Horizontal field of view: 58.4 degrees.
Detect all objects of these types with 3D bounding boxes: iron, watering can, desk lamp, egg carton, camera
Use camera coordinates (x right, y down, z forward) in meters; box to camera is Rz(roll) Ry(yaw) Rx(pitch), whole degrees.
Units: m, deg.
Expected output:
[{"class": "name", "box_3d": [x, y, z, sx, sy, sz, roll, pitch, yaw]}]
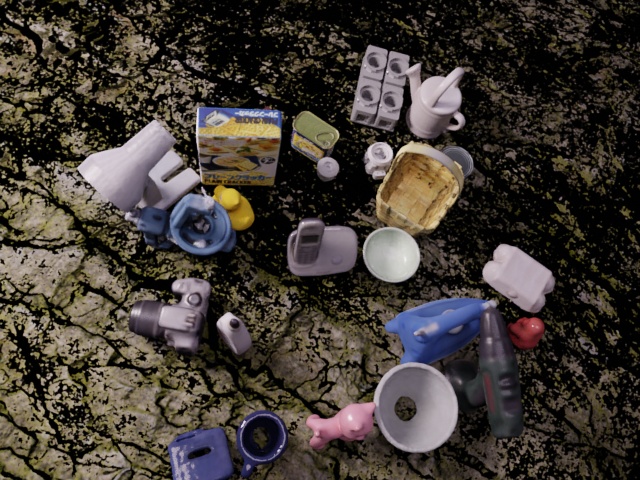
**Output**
[{"class": "iron", "box_3d": [0.271, 0.162, 1.153, 0.259, 0.141, 0.118, -20, 75, -15]}, {"class": "watering can", "box_3d": [0.262, -0.324, 1.297, 0.173, 0.194, 0.101, 26, 68, 1]}, {"class": "desk lamp", "box_3d": [-0.346, -0.133, 1.116, 0.118, 0.213, 0.203, 44, 70, 8]}, {"class": "egg carton", "box_3d": [0.431, 0.084, 1.247, 0.150, 0.069, 0.107, 35, 69, 4]}, {"class": "camera", "box_3d": [-0.286, 0.138, 1.090, 0.137, 0.100, 0.143, 10, 69, -6]}]

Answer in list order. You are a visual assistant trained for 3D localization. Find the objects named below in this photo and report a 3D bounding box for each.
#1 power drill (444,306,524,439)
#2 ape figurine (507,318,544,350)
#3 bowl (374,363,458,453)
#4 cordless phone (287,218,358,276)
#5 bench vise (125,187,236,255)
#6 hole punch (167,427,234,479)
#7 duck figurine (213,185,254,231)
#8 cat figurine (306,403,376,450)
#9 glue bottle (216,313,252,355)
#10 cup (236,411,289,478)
[{"class": "power drill", "box_3d": [0.312, 0.259, 1.090, 0.076, 0.208, 0.229, -7, 72, -11]}, {"class": "ape figurine", "box_3d": [0.438, 0.188, 1.199, 0.078, 0.092, 0.076, 11, 69, -5]}, {"class": "bowl", "box_3d": [0.178, 0.326, 1.115, 0.167, 0.074, 0.167, 3, 70, -8]}, {"class": "cordless phone", "box_3d": [0.010, 0.004, 1.143, 0.148, 0.185, 0.094, -7, 72, -12]}, {"class": "bench vise", "box_3d": [-0.264, -0.030, 1.090, 0.207, 0.219, 0.121, -8, 72, -12]}, {"class": "hole punch", "box_3d": [-0.214, 0.389, 1.018, 0.109, 0.091, 0.101, -15, 73, -14]}, {"class": "duck figurine", "box_3d": [-0.181, -0.072, 1.191, 0.104, 0.086, 0.078, 42, 70, 7]}, {"class": "cat figurine", "box_3d": [0.044, 0.344, 1.063, 0.128, 0.117, 0.067, -12, 73, -13]}, {"class": "glue bottle", "box_3d": [-0.160, 0.167, 1.062, 0.037, 0.173, 0.078, -41, 81, -20]}, {"class": "cup", "box_3d": [-0.112, 0.372, 1.039, 0.091, 0.095, 0.118, 25, 68, 0]}]
